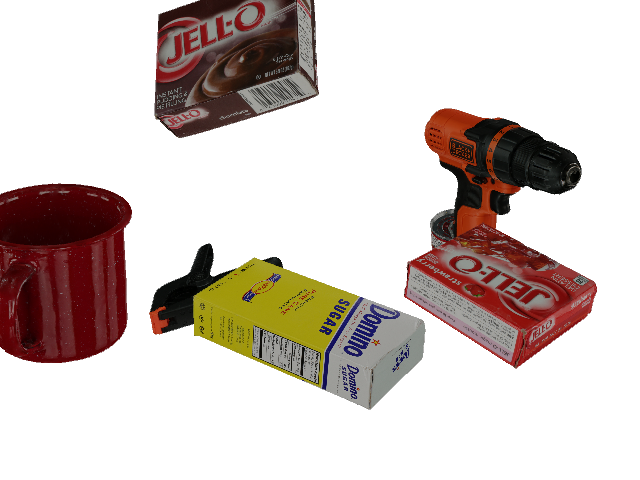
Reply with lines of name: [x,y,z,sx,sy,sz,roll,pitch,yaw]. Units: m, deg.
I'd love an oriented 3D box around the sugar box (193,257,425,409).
sugar box: [-0.010,0.072,0.890,0.176,0.048,0.093,16,30,28]

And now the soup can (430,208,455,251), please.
soup can: [0.171,0.021,1.325,0.068,0.102,0.068,-4,34,3]

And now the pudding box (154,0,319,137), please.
pudding box: [-0.058,-0.129,0.737,0.114,0.090,0.039,-13,-29,19]

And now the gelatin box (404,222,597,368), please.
gelatin box: [0.107,0.030,0.638,0.073,0.030,0.089,-26,44,-37]

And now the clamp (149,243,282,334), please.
clamp: [-0.124,0.054,1.216,0.120,0.039,0.171,0,30,29]

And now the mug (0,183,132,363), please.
mug: [-0.161,0.026,0.634,0.093,0.081,0.117,5,26,7]

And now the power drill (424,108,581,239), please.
power drill: [0.169,-0.021,0.992,0.057,0.188,0.185,-17,27,-27]
